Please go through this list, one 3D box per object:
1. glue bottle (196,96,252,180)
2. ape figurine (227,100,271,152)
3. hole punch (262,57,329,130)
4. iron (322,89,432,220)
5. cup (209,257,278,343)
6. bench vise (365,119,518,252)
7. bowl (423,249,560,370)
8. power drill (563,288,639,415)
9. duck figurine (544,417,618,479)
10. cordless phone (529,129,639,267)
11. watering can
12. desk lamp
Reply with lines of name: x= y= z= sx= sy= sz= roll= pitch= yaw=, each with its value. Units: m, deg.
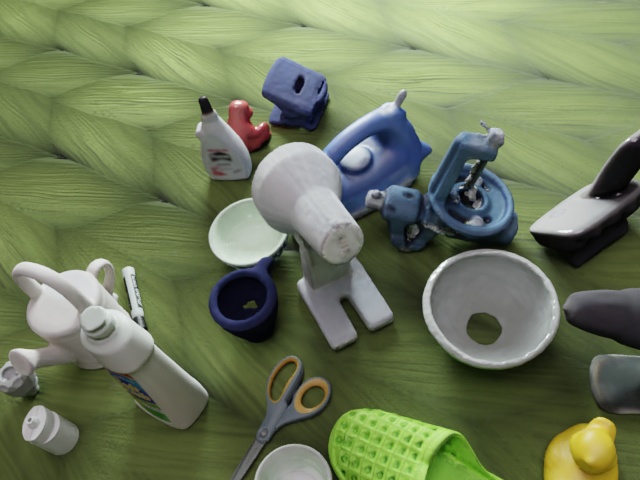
glue bottle: x=-0.165 y=-0.164 z=0.922 sx=0.078 sy=0.173 sz=0.037 roll=-3 pitch=55 yaw=8
ape figurine: x=-0.132 y=-0.203 z=0.994 sx=0.076 sy=0.092 sz=0.077 roll=-40 pitch=59 yaw=-17
hole punch: x=-0.041 y=-0.264 z=1.021 sx=0.101 sy=0.091 sz=0.109 roll=10 pitch=58 yaw=16
iron: x=0.048 y=-0.119 z=0.875 sx=0.259 sy=0.142 sz=0.118 roll=-37 pitch=58 yaw=-15
cup: x=-0.090 y=0.089 z=0.784 sx=0.091 sy=0.095 sz=0.118 roll=16 pitch=60 yaw=20
bench vise: x=0.167 y=-0.058 z=0.766 sx=0.207 sy=0.220 sz=0.121 roll=-13 pitch=55 yaw=1
bowl: x=0.216 y=0.098 z=0.739 sx=0.167 sy=0.075 sz=0.167 roll=-4 pitch=55 yaw=7
power drill: x=0.365 y=0.121 z=0.617 sx=0.229 sy=0.209 sz=0.075 roll=0 pitch=56 yaw=10
duck figurine: x=0.290 y=0.240 z=0.623 sx=0.077 sy=0.086 sz=0.105 roll=28 pitch=65 yaw=25
cordless phone: x=0.364 y=-0.064 z=0.759 sx=0.148 sy=0.185 sz=0.094 roll=-36 pitch=57 yaw=-15
watering can: x=-0.334 y=0.097 z=0.758 sx=0.101 sy=0.194 sz=0.173 roll=-4 pitch=55 yaw=7
desk lamp: x=0.007 y=0.003 z=0.755 sx=0.118 sy=0.214 sz=0.202 roll=-27 pitch=56 yaw=-9
